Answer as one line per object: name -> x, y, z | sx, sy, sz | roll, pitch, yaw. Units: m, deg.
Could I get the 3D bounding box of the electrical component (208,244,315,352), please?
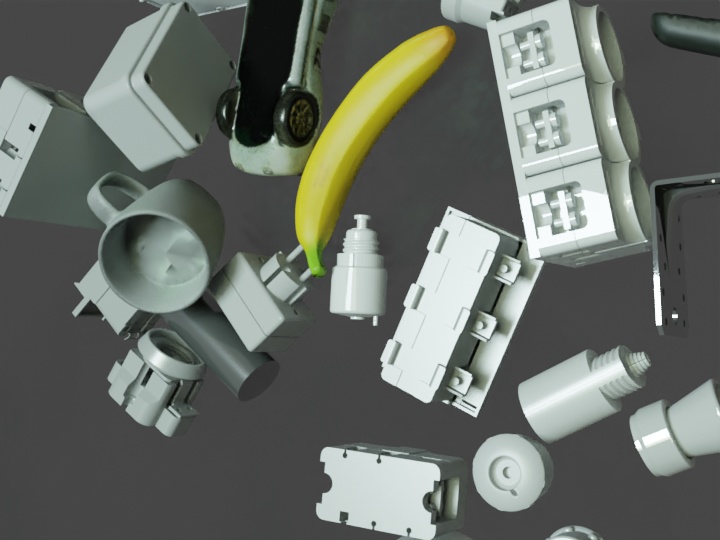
electrical component -> -0.061, 0.012, 0.798 | 0.077, 0.047, 0.065 | -43, 68, 19

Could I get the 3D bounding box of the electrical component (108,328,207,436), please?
electrical component -> -0.154, 0.083, 0.840 | 0.078, 0.058, 0.057 | 38, 107, 26

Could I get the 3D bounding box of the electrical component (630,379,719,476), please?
electrical component -> 0.198, 0.096, 0.651 | 0.055, 0.045, 0.045 | -28, 73, 25

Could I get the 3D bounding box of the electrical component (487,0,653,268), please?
electrical component -> 0.137, -0.083, 0.673 | 0.062, 0.089, 0.150 | -14, 80, 27

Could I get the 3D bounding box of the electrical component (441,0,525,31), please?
electrical component -> 0.085, -0.185, 0.739 | 0.046, 0.040, 0.040 | 26, 99, 22

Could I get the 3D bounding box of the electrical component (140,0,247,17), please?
electrical component -> -0.130, -0.239, 0.847 | 0.096, 0.062, 0.061 | -4, 84, 28

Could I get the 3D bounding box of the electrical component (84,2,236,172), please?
electrical component -> -0.148, -0.140, 0.815 | 0.057, 0.078, 0.113 | -18, 38, 30

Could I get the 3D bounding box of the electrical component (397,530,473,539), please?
electrical component -> 0.041, 0.231, 0.718 | 0.108, 0.060, 0.108 | -2, 85, 28

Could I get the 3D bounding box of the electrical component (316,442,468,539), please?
electrical component -> 0.024, 0.149, 0.736 | 0.089, 0.056, 0.050 | 4, 88, 29

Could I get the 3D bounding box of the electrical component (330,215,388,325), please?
electrical component -> 0.000, 0.000, 0.770 | 0.040, 0.040, 0.078 | 1, 86, 29

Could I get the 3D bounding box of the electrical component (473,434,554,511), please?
electrical component -> 0.104, 0.127, 0.690 | 0.048, 0.062, 0.048 | -2, 85, 29

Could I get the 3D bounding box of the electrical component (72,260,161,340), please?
electrical component -> -0.189, 0.018, 0.872 | 0.081, 0.042, 0.063 | -47, 68, 18

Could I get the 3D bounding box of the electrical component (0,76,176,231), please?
electrical component -> -0.222, -0.086, 0.836 | 0.062, 0.150, 0.089 | 33, 102, 26

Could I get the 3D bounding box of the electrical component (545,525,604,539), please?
electrical component -> 0.129, 0.187, 0.672 | 0.048, 0.062, 0.048 | -2, 85, 29

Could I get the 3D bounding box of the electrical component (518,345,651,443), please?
electrical component -> 0.146, 0.074, 0.682 | 0.081, 0.043, 0.043 | -31, 72, 24

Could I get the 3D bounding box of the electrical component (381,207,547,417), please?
electrical component -> 0.064, 0.027, 0.720 | 0.079, 0.063, 0.121 | 26, 99, 28
